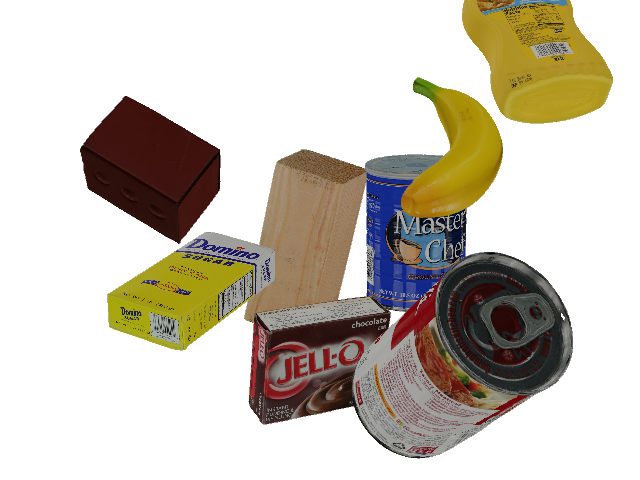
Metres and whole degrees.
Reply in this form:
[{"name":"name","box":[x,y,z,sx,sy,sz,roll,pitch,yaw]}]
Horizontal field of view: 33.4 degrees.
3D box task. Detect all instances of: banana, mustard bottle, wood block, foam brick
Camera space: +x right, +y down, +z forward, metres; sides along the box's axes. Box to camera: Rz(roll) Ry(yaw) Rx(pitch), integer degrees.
[{"name":"banana","box":[0.095,-0.062,0.757,0.069,0.037,0.197,6,30,4]},{"name":"mustard bottle","box":[0.177,-0.189,0.936,0.096,0.191,0.058,-9,-36,-9]},{"name":"wood block","box":[-0.018,0.005,1.298,0.090,0.206,0.090,19,22,17]},{"name":"foam brick","box":[-0.111,-0.047,0.702,0.078,0.051,0.053,30,-26,11]}]

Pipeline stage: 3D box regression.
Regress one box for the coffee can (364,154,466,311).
[{"name":"coffee can","box":[0.097,-0.009,1.078,0.103,0.140,0.103,-1,14,0]}]

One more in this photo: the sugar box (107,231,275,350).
[{"name":"sugar box","box":[-0.130,0.047,1.107,0.093,0.048,0.176,15,31,24]}]

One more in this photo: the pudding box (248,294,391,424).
[{"name":"pudding box","box":[-0.001,0.098,0.888,0.113,0.090,0.039,-9,31,-25]}]

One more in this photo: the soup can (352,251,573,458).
[{"name":"soup can","box":[0.064,0.058,0.508,0.068,0.068,0.102,0,-27,-23]}]
